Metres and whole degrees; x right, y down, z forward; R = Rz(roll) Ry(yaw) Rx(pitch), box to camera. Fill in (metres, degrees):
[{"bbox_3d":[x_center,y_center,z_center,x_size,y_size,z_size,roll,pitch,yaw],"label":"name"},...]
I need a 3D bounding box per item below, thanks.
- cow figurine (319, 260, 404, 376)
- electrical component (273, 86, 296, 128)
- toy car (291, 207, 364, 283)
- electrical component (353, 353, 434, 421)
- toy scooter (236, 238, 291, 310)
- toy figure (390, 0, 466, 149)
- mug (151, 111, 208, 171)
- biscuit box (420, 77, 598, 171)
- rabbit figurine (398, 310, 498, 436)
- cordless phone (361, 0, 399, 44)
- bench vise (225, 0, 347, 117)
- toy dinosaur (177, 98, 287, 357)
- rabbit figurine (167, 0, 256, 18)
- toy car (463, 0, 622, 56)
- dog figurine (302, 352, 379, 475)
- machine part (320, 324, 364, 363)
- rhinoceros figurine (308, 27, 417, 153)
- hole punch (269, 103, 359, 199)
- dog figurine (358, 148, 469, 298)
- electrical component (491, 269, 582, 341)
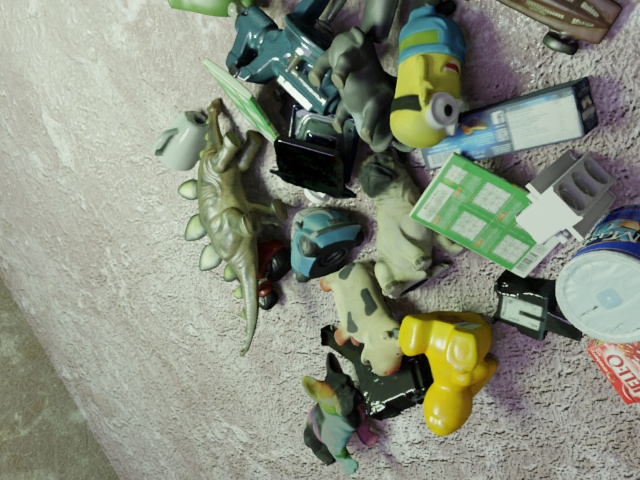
[{"bbox_3d":[0.084,0.124,0.868,0.127,0.085,0.195,-37,57,34],"label":"cow figurine"},{"bbox_3d":[-0.035,-0.208,0.853,0.078,0.045,0.102,-29,92,45],"label":"electrical component"},{"bbox_3d":[-0.002,-0.003,0.909,0.103,0.109,0.161,65,153,26],"label":"toy car"},{"bbox_3d":[0.120,0.214,0.886,0.115,0.058,0.134,-32,46,19],"label":"electrical component"},{"bbox_3d":[-0.126,0.048,1.060,0.135,0.075,0.183,42,139,18],"label":"toy scooter"},{"bbox_3d":[0.130,-0.199,0.647,0.089,0.082,0.180,160,113,-64],"label":"toy figure"},{"bbox_3d":[-0.268,-0.197,1.033,0.107,0.109,0.081,-47,65,34],"label":"mug"},{"bbox_3d":[0.219,-0.135,0.652,0.203,0.063,0.059,-7,108,44],"label":"biscuit box"},{"bbox_3d":[0.189,0.194,0.789,0.122,0.162,0.173,5,92,32],"label":"rabbit figurine"},{"bbox_3d":[0.097,-0.312,0.614,0.147,0.089,0.184,43,132,44],"label":"cordless phone"},{"bbox_3d":[-0.017,-0.300,0.742,0.224,0.129,0.240,51,116,21],"label":"bench vise"},{"bbox_3d":[-0.157,-0.030,0.968,0.199,0.105,0.471,-21,77,43],"label":"toy dinosaur"},{"bbox_3d":[-0.147,-0.420,0.783,0.159,0.121,0.170,25,130,22],"label":"rabbit figurine"},{"bbox_3d":[0.222,-0.276,0.581,0.202,0.053,0.089,41,131,20],"label":"toy car"},{"bbox_3d":[0.018,0.320,1.032,0.192,0.108,0.219,3,121,50],"label":"dog figurine"},{"bbox_3d":[0.060,0.205,1.002,0.139,0.039,0.084,26,133,28],"label":"machine part"},{"bbox_3d":[0.069,-0.184,0.703,0.073,0.112,0.190,21,158,52],"label":"rhinoceros figurine"},{"bbox_3d":[-0.002,-0.133,0.803,0.142,0.092,0.115,15,151,8],"label":"hole punch"},{"bbox_3d":[0.108,-0.023,0.805,0.191,0.121,0.172,60,138,21],"label":"dog figurine"},{"bbox_3d":[0.294,0.091,0.719,0.119,0.048,0.074,13,121,37],"label":"electrical component"}]
